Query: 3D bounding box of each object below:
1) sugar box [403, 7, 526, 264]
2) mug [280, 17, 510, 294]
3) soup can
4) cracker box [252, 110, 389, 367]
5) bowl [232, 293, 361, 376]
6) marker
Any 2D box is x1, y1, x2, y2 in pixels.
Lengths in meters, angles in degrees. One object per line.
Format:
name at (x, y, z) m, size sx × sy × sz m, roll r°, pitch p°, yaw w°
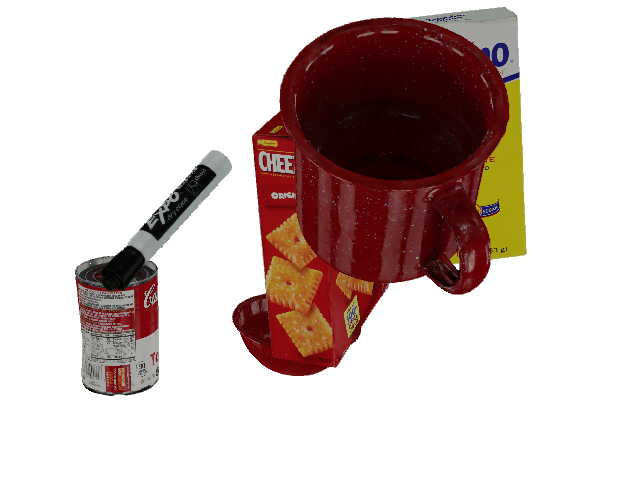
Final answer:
sugar box at (0.096, -0.072, 0.763) m, size 0.093 × 0.176 × 0.048 m, roll -8°, pitch 22°, yaw -1°
mug at (0.036, -0.026, 0.457) m, size 0.093 × 0.117 × 0.081 m, roll -26°, pitch -30°, yaw -17°
soup can at (-0.171, 0.072, 0.902) m, size 0.068 × 0.102 × 0.068 m, roll 1°, pitch 18°, yaw -1°
cracker box at (0.009, -0.021, 0.953) m, size 0.072 × 0.214 × 0.164 m, roll 8°, pitch 29°, yaw 20°
bowl at (-0.032, 0.124, 1.339) m, size 0.162 × 0.055 × 0.162 m, roll 5°, pitch 23°, yaw -2°
marker at (-0.098, -0.013, 0.677) m, size 0.020 × 0.020 × 0.121 m, roll 0°, pitch 42°, yaw 45°
